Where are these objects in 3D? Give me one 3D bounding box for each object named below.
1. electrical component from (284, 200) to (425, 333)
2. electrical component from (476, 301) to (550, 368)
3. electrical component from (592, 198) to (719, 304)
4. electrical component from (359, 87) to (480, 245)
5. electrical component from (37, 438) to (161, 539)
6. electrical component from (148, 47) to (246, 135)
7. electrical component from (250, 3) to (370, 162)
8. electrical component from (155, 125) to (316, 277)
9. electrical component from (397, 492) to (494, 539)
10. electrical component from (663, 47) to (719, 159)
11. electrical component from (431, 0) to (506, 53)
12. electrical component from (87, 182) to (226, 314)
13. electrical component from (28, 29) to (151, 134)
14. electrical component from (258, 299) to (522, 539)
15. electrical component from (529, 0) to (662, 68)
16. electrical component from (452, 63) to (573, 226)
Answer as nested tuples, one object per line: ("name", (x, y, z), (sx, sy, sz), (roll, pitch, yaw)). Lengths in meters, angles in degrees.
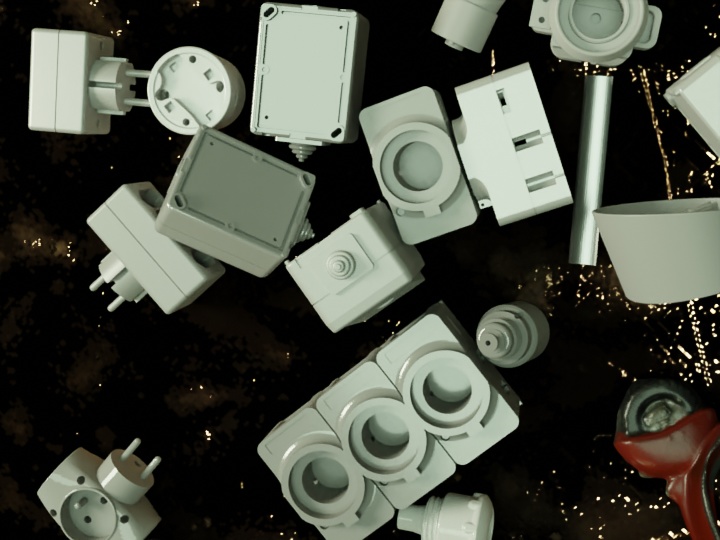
("electrical component", (0.000, 0.000, 0.677), (0.062, 0.096, 0.061), (-35, 91, 12))
("electrical component", (0.093, 0.042, 0.680), (0.040, 0.078, 0.040), (1, 93, 24))
("electrical component", (0.195, -0.020, 0.643), (0.099, 0.099, 0.064), (-16, 101, 11))
("electrical component", (0.039, -0.066, 0.683), (0.050, 0.056, 0.089), (-19, 94, 11))
("electrical component", (-0.171, 0.153, 0.751), (0.077, 0.044, 0.079), (41, 101, 2))
("electrical component", (-0.105, -0.116, 0.704), (0.055, 0.047, 0.055), (1, 98, 9))
("electrical component", (-0.031, -0.117, 0.685), (0.062, 0.061, 0.096), (7, 98, 8))
("electrical component", (-0.076, -0.039, 0.691), (0.096, 0.061, 0.061), (24, 68, -13))
("electrical component", (0.057, 0.169, 0.717), (0.062, 0.048, 0.048), (7, 98, 15))
("electrical component", (0.239, -0.090, 0.644), (0.061, 0.062, 0.096), (-40, 90, 12))
("electrical component", (0.072, -0.170, 0.673), (0.044, 0.044, 0.065), (26, 105, 5))
("electrical component", (-0.150, -0.004, 0.726), (0.076, 0.047, 0.083), (-41, 89, 12))
("electrical component", (-0.174, -0.123, 0.715), (0.077, 0.047, 0.065), (6, 98, 8))
("electrical component", (0.020, 0.103, 0.705), (0.150, 0.062, 0.089), (-38, 90, 12))
("electrical component", (0.144, -0.154, 0.654), (0.078, 0.057, 0.058), (11, 99, 8))
("electrical component", (0.093, -0.077, 0.676), (0.056, 0.050, 0.089), (-18, 94, 11))
